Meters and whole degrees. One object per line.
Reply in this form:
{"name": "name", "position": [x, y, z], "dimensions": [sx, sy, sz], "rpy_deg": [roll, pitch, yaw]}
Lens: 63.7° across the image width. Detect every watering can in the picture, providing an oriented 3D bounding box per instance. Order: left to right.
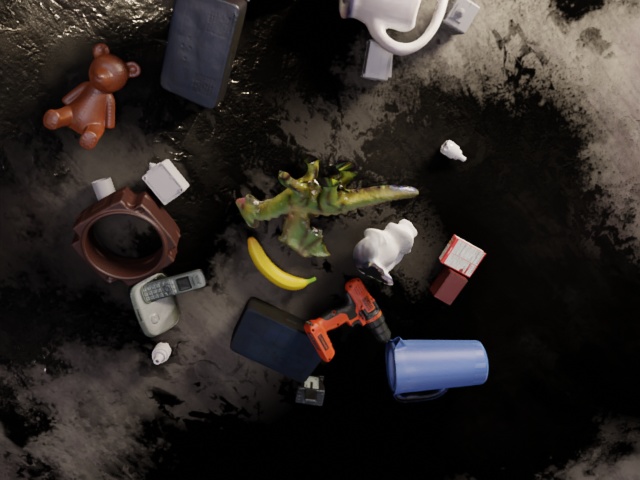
{"name": "watering can", "position": [0.161, -0.557, 1.056], "dimensions": [0.224, 0.104, 0.347], "rpy_deg": [12, 91, -1]}

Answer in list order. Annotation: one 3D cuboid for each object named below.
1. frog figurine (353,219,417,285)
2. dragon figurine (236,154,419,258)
{"name": "frog figurine", "position": [0.154, 0.012, 1.229], "dimensions": [0.135, 0.123, 0.162], "rpy_deg": [39, 69, -33]}
{"name": "dragon figurine", "position": [0.004, -0.061, 1.213], "dimensions": [0.410, 0.125, 0.237], "rpy_deg": [13, 124, -3]}
